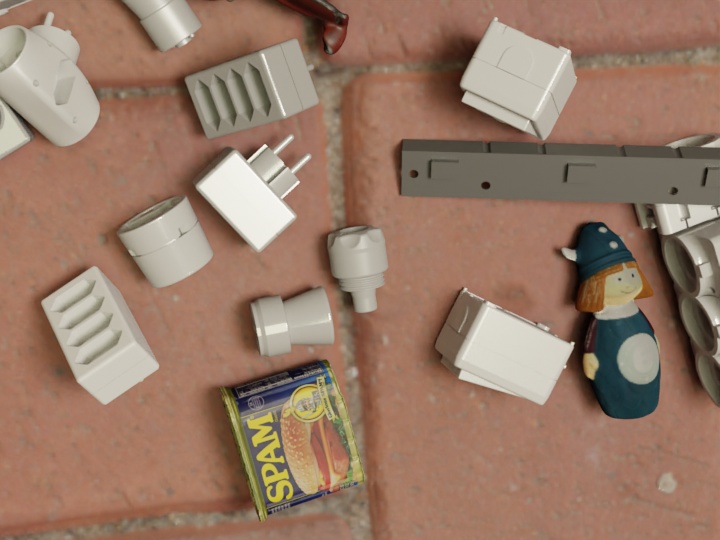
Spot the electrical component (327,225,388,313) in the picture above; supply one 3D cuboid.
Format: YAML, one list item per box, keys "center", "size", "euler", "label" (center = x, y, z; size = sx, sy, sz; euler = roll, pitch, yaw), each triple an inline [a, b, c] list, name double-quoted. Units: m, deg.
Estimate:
- center: [0.000, 0.000, 0.800]
  size: [0.043, 0.043, 0.062]
  euler: [-11, 103, -10]
  label: "electrical component"

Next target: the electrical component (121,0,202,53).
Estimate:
- center: [-0.140, -0.184, 0.742]
  size: [0.044, 0.044, 0.065]
  euler: [-35, 109, -4]
  label: "electrical component"

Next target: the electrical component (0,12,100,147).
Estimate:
- center: [-0.212, -0.137, 0.725]
  size: [0.043, 0.077, 0.079]
  euler: [-7, 58, 25]
  label: "electrical component"

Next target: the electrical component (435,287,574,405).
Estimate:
- center: [0.113, 0.064, 0.825]
  size: [0.096, 0.062, 0.061]
  euler: [25, 94, -14]
  label: "electrical component"

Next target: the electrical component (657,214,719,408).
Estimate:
- center: [0.291, 0.031, 0.841]
  size: [0.062, 0.089, 0.150]
  euler: [-22, 103, -7]
  label: "electrical component"

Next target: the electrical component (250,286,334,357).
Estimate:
- center: [-0.050, 0.039, 0.796]
  size: [0.055, 0.045, 0.045]
  euler: [-11, 102, -9]
  label: "electrical component"

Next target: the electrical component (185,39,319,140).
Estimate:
- center: [-0.064, -0.131, 0.754]
  size: [0.076, 0.083, 0.047]
  euler: [-32, 108, -44]
  label: "electrical component"

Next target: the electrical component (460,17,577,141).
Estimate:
- center: [0.115, -0.131, 0.779]
  size: [0.062, 0.096, 0.061]
  euler: [28, 94, 15]
  label: "electrical component"

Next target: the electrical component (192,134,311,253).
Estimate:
- center: [-0.070, -0.064, 0.773]
  size: [0.077, 0.047, 0.065]
  euler: [-43, 105, -2]
  label: "electrical component"

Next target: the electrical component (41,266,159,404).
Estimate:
- center: [-0.176, 0.055, 0.763]
  size: [0.047, 0.083, 0.075]
  euler: [-34, 143, -4]
  label: "electrical component"

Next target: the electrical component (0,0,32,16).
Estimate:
- center: [-0.214, -0.214, 0.710]
  size: [0.096, 0.062, 0.061]
  euler: [-23, 103, -7]
  label: "electrical component"

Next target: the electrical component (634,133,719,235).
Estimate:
- center: [0.260, -0.071, 0.837]
  size: [0.089, 0.050, 0.055]
  euler: [-20, 103, -7]
  label: "electrical component"

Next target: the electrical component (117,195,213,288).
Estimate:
- center: [-0.137, -0.020, 0.764]
  size: [0.055, 0.055, 0.047]
  euler: [-29, 108, -6]
  label: "electrical component"

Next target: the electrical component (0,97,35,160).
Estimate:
- center: [-0.257, -0.101, 0.713]
  size: [0.047, 0.077, 0.065]
  euler: [-33, 104, -5]
  label: "electrical component"
